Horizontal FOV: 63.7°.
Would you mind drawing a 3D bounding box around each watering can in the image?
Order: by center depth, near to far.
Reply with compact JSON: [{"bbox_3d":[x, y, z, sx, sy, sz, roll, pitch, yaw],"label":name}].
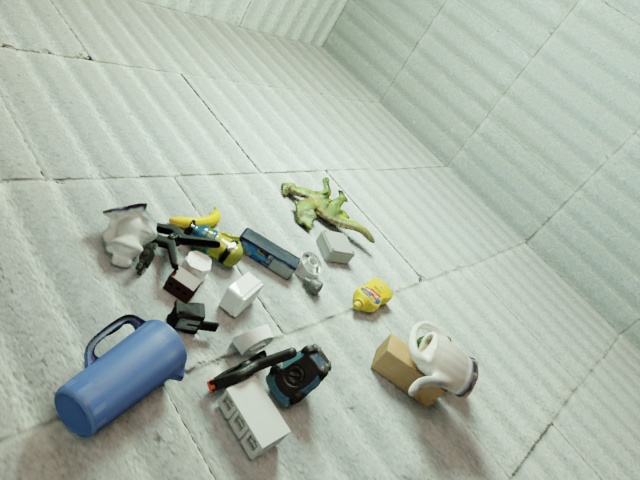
[{"bbox_3d":[0.337,0.364,1.447,0.224,0.102,0.354,35,29,-3],"label":"watering can"}]

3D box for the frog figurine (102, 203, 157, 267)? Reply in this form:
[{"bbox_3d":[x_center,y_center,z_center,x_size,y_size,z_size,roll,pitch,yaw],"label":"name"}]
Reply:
[{"bbox_3d":[-0.498,-0.007,1.355,0.138,0.121,0.161,-5,81,-20],"label":"frog figurine"}]

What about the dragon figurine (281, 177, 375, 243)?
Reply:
[{"bbox_3d":[0.006,-0.099,1.963,0.246,0.119,0.415,-28,64,-37],"label":"dragon figurine"}]
